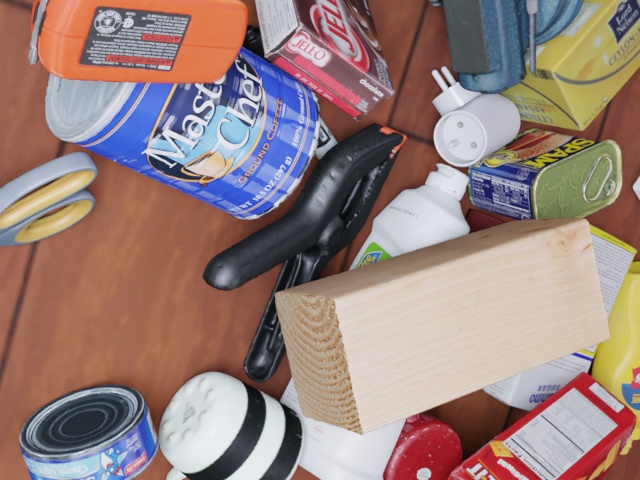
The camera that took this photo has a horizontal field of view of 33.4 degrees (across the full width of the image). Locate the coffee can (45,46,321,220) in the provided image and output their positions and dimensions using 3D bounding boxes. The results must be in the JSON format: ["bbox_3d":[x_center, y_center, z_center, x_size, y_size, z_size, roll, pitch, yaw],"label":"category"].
[{"bbox_3d":[-0.084,-0.084,0.668,0.140,0.103,0.103,25,88,-39],"label":"coffee can"}]

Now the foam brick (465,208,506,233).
[{"bbox_3d":[0.140,0.023,0.899,0.052,0.051,0.078,31,85,-39],"label":"foam brick"}]

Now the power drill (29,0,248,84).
[{"bbox_3d":[-0.110,-0.162,0.580,0.184,0.188,0.057,-5,136,-33],"label":"power drill"}]

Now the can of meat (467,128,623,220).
[{"bbox_3d":[0.185,-0.053,0.888,0.101,0.084,0.057,-24,116,-29],"label":"can of meat"}]

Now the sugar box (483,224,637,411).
[{"bbox_3d":[0.219,0.072,0.977,0.093,0.048,0.176,21,94,-38],"label":"sugar box"}]

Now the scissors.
[{"bbox_3d":[-0.218,0.007,0.644,0.202,0.016,0.096,-31,167,3],"label":"scissors"}]

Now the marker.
[{"bbox_3d":[-0.021,-0.104,0.762,0.020,0.020,0.121,-47,126,-16],"label":"marker"}]

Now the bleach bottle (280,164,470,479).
[{"bbox_3d":[0.053,0.061,0.813,0.068,0.103,0.251,30,85,-44],"label":"bleach bottle"}]

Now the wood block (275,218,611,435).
[{"bbox_3d":[0.085,0.053,0.734,0.205,0.090,0.091,-16,97,-26],"label":"wood block"}]

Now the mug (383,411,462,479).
[{"bbox_3d":[0.060,0.160,0.862,0.093,0.082,0.117,-14,112,-33],"label":"mug"}]

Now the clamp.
[{"bbox_3d":[-0.005,0.001,0.777,0.209,0.036,0.164,-50,156,-27],"label":"clamp"}]

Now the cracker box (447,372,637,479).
[{"bbox_3d":[0.162,0.223,0.897,0.213,0.072,0.164,-23,145,-46],"label":"cracker box"}]

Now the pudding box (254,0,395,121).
[{"bbox_3d":[-0.001,-0.144,0.709,0.039,0.113,0.089,-37,134,25],"label":"pudding box"}]

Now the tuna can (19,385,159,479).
[{"bbox_3d":[-0.150,0.130,0.695,0.086,0.086,0.034,-25,116,-28],"label":"tuna can"}]

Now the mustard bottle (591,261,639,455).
[{"bbox_3d":[0.309,0.119,1.049,0.096,0.058,0.192,-3,106,-38],"label":"mustard bottle"}]
